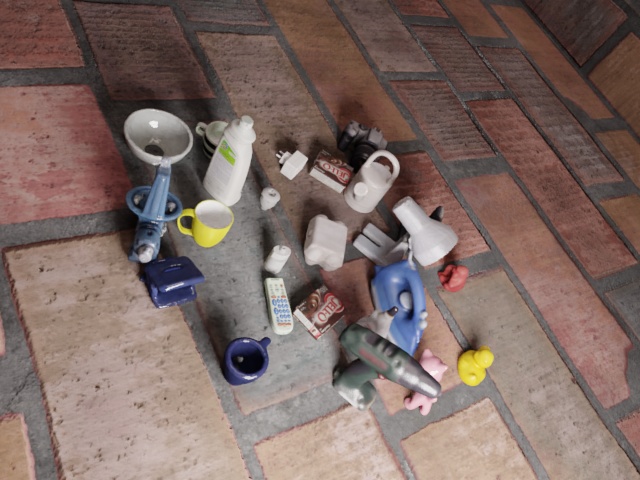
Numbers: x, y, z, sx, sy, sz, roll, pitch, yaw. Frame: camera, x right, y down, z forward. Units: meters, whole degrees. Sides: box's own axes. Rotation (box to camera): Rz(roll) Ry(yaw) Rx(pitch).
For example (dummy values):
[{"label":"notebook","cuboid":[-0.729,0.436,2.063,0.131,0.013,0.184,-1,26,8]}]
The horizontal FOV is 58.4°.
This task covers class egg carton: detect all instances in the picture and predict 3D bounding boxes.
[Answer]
[{"label":"egg carton","cuboid":[0.013,0.005,1.466,0.107,0.069,0.150,20,49,-14]}]

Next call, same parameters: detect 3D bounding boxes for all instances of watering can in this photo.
[{"label":"watering can","cuboid":[0.149,-0.164,1.582,0.101,0.194,0.173,26,48,-9]}]

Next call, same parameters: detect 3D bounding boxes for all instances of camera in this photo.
[{"label":"camera","cuboid":[0.127,-0.280,1.720,0.143,0.100,0.137,28,48,-8]}]

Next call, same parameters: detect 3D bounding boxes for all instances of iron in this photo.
[{"label":"iron","cuboid":[0.219,0.158,1.416,0.119,0.141,0.258,4,55,-26]}]

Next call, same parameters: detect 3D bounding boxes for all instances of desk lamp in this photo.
[{"label":"desk lamp","cuboid":[0.224,-0.006,1.492,0.203,0.213,0.118,38,47,2]}]

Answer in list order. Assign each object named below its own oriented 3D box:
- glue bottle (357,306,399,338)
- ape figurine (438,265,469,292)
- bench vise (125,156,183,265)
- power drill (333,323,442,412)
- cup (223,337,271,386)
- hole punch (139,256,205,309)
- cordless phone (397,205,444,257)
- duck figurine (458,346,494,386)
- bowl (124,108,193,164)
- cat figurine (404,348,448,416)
[{"label":"glue bottle","cuboid":[0.133,0.195,1.319,0.037,0.173,0.078,-29,73,-40]},{"label":"ape figurine","cuboid":[0.374,0.100,1.578,0.076,0.092,0.078,37,47,1]},{"label":"bench vise","cuboid":[-0.342,-0.059,1.217,0.122,0.219,0.207,-4,58,-30]},{"label":"power drill","cuboid":[0.122,0.285,1.222,0.229,0.208,0.076,40,47,4]},{"label":"cup","cuboid":[-0.153,0.250,1.174,0.091,0.095,0.118,44,48,7]},{"label":"hole punch","cuboid":[-0.314,0.079,1.217,0.109,0.091,0.101,-15,64,-36]},{"label":"cordless phone","cuboid":[0.298,-0.049,1.584,0.094,0.185,0.147,22,49,-12]},{"label":"duck figurine","cuboid":[0.398,0.310,1.438,0.077,0.086,0.105,35,47,-1]},{"label":"bowl","cuboid":[-0.404,-0.241,1.418,0.168,0.074,0.167,15,51,-19]},{"label":"cat figurine","cuboid":[0.252,0.324,1.325,0.067,0.117,0.128,19,49,-15]}]
